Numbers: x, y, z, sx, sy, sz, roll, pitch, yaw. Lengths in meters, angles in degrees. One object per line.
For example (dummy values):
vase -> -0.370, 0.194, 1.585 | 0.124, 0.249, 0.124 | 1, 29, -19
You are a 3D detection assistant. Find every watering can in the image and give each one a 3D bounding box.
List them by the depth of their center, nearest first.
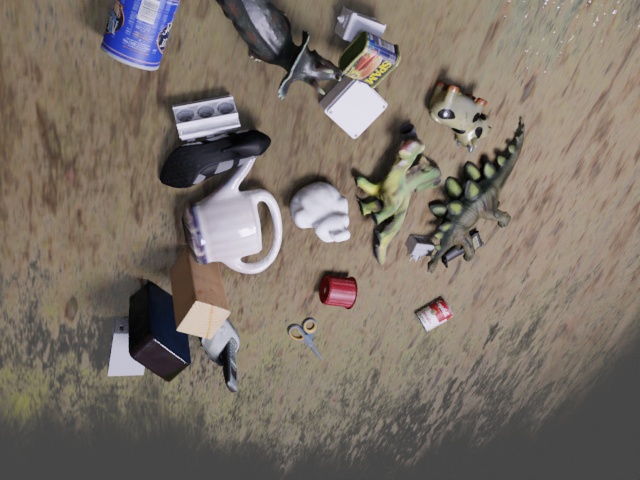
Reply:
watering can -> -0.205, -0.070, 1.180 | 0.225, 0.105, 0.341 | -13, 114, -13

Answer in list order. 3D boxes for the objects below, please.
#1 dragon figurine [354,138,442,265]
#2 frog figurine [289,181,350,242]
dragon figurine -> 0.221, -0.105, 1.329 | 0.244, 0.124, 0.401 | -30, 144, -8
frog figurine -> 0.004, -0.062, 1.224 | 0.138, 0.163, 0.120 | -10, 126, -15
